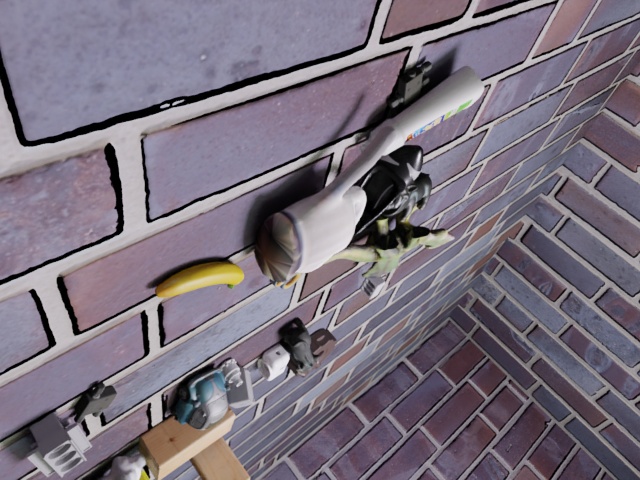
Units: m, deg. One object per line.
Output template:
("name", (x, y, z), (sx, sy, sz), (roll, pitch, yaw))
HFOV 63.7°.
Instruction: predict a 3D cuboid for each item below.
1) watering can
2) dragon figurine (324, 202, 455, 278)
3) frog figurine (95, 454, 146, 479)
("watering can", (0.003, -0.045, 0.898), (0.227, 0.105, 0.339), (-26, 152, -37))
("dragon figurine", (0.162, 0.034, 1.290), (0.412, 0.124, 0.237), (-20, 147, -15))
("frog figurine", (-0.452, 0.553, 1.139), (0.136, 0.122, 0.162), (-21, -170, 46))
